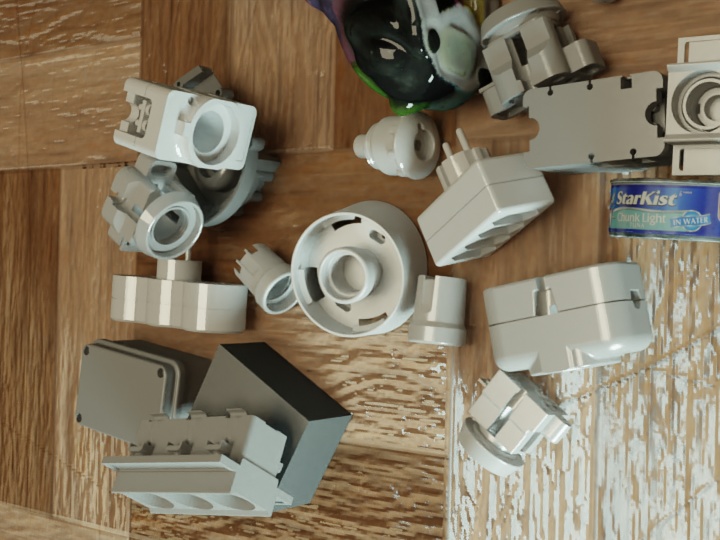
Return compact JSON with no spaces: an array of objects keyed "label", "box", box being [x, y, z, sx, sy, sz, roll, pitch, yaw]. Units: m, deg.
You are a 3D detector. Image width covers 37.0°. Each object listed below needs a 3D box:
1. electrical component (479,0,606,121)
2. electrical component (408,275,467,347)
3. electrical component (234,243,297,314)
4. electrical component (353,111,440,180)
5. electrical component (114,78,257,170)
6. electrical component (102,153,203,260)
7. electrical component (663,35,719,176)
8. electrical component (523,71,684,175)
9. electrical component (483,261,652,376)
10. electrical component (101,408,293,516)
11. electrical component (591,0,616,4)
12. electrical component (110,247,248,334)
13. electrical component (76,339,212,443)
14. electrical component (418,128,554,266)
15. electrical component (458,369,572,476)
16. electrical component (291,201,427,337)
[{"label":"electrical component","box":[0.111,-0.140,0.694,0.078,0.058,0.057,-25,77,34]},{"label":"electrical component","box":[0.055,0.028,0.744,0.040,0.040,0.046,3,85,37]},{"label":"electrical component","box":[-0.072,0.006,0.840,0.046,0.040,0.040,42,113,36]},{"label":"electrical component","box":[0.023,-0.089,0.768,0.062,0.048,0.048,5,92,44]},{"label":"electrical component","box":[-0.124,-0.105,0.788,0.056,0.089,0.050,22,102,36]},{"label":"electrical component","box":[-0.159,-0.044,0.834,0.057,0.058,0.078,39,112,34]},{"label":"electrical component","box":[0.239,-0.091,0.592,0.121,0.063,0.078,3,91,37]},{"label":"electrical component","box":[0.154,-0.088,0.661,0.089,0.056,0.050,-2,87,37]},{"label":"electrical component","box":[0.131,0.033,0.677,0.095,0.054,0.059,-14,80,36]},{"label":"electrical component","box":[-0.116,0.141,0.783,0.121,0.079,0.063,-8,54,37]},{"label":"electrical component","box":[0.145,-0.198,0.684,0.035,0.035,0.061,-50,59,25]},{"label":"electrical component","box":[-0.150,0.009,0.890,0.138,0.052,0.073,4,91,38]},{"label":"electrical component","box":[-0.182,0.104,0.909,0.113,0.057,0.078,11,95,37]},{"label":"electrical component","box":[0.074,-0.056,0.708,0.083,0.047,0.075,-45,62,54]},{"label":"electrical component","box":[0.097,0.101,0.706,0.066,0.048,0.055,44,106,29]},{"label":"electrical component","box":[0.000,0.000,0.785,0.099,0.064,0.099,3,98,25]}]
